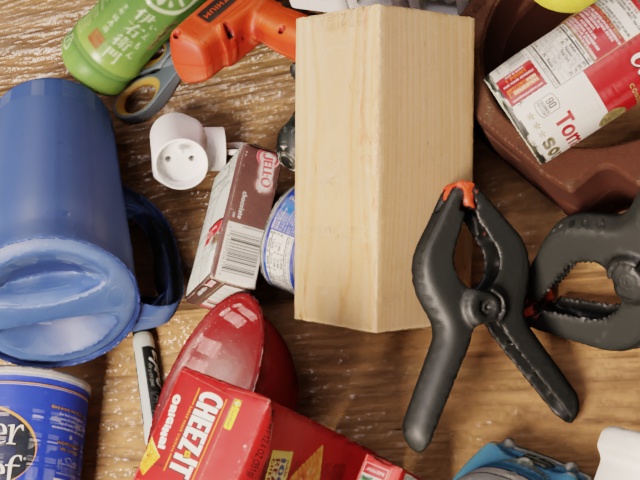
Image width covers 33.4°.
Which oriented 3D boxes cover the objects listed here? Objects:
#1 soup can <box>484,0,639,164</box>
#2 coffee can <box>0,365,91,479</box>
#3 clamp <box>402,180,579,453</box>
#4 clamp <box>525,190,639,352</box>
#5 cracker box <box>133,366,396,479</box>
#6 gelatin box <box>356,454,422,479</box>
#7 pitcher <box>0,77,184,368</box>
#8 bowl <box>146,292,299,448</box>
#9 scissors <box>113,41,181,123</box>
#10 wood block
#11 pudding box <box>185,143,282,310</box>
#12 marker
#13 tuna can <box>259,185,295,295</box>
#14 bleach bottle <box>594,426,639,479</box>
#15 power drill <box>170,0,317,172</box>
[{"bbox_3d":[0.161,-0.101,0.655,0.102,0.068,0.068,-34,57,12],"label":"soup can"},{"bbox_3d":[-0.235,0.178,0.821,0.103,0.102,0.140,-10,64,24],"label":"coffee can"},{"bbox_3d":[0.110,0.048,0.684,0.039,0.120,0.171,177,95,-68],"label":"clamp"},{"bbox_3d":[0.195,0.008,0.649,0.210,0.036,0.164,-16,101,51],"label":"clamp"},{"bbox_3d":[-0.039,0.186,0.648,0.072,0.213,0.164,16,77,30],"label":"cracker box"},{"bbox_3d":[0.043,0.183,0.680,0.030,0.089,0.073,17,76,33],"label":"gelatin box"},{"bbox_3d":[-0.208,-0.023,0.868,0.145,0.149,0.243,-23,42,7],"label":"pitcher"},{"bbox_3d":[-0.063,0.121,0.761,0.162,0.055,0.162,-45,31,36],"label":"bowl"},{"bbox_3d":[-0.113,-0.154,0.958,0.202,0.016,0.096,-1,69,27],"label":"scissors"},{"bbox_3d":[0.043,-0.048,0.726,0.090,0.090,0.206,4,95,51],"label":"wood block"},{"bbox_3d":[-0.067,-0.008,0.827,0.039,0.090,0.113,18,70,-14],"label":"pudding box"},{"bbox_3d":[-0.138,0.105,0.853,0.020,0.020,0.121,-23,59,17],"label":"marker"},{"bbox_3d":[-0.005,0.001,0.790,0.034,0.086,0.086,21,79,31],"label":"tuna can"},{"bbox_3d":[0.163,0.238,0.589,0.251,0.102,0.068,-66,15,-9],"label":"bleach bottle"},{"bbox_3d":[-0.025,-0.136,0.840,0.188,0.057,0.184,24,53,28],"label":"power drill"}]
